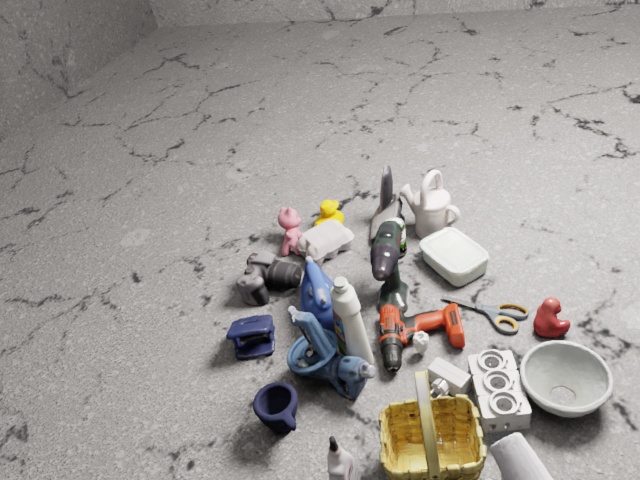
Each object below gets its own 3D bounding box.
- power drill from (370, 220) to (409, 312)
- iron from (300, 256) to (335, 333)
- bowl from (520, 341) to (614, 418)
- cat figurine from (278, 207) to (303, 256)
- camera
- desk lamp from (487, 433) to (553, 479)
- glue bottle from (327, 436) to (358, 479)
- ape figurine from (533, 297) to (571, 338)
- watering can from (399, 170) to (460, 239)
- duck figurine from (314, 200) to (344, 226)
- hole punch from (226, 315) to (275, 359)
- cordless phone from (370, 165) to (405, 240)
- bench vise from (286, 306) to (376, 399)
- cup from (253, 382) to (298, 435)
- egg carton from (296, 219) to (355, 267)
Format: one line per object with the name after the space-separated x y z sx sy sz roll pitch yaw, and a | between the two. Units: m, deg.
0.163 0.072 1.349 0.075 0.209 0.229 -3 41 13 | power drill
-0.005 0.119 1.394 0.118 0.142 0.257 -18 40 -5 | iron
0.475 0.283 1.117 0.167 0.075 0.167 -8 40 7 | bowl
-0.086 -0.036 1.620 0.067 0.118 0.127 -8 40 7 | cat figurine
-0.127 0.092 1.493 0.136 0.101 0.143 7 44 23 | camera
0.326 0.413 0.894 0.118 0.214 0.202 -21 40 -9 | desk lamp
0.035 0.402 1.022 0.037 0.173 0.078 -1 41 15 | glue bottle
0.500 0.162 1.240 0.076 0.092 0.077 -15 39 -2 | ape figurine
0.291 -0.099 1.528 0.172 0.194 0.101 5 43 21 | watering can
0.021 -0.073 1.659 0.077 0.086 0.105 25 53 37 | duck figurine
-0.165 0.217 1.363 0.108 0.091 0.101 -11 39 3 | hole punch
0.177 -0.099 1.567 0.094 0.185 0.147 -3 40 12 | cordless phone
0.016 0.223 1.203 0.207 0.220 0.121 -1 41 15 | bench vise
-0.075 0.360 1.165 0.092 0.095 0.117 -31 42 -20 | cup
0.015 0.006 1.580 0.150 0.069 0.107 -30 42 -19 | egg carton
